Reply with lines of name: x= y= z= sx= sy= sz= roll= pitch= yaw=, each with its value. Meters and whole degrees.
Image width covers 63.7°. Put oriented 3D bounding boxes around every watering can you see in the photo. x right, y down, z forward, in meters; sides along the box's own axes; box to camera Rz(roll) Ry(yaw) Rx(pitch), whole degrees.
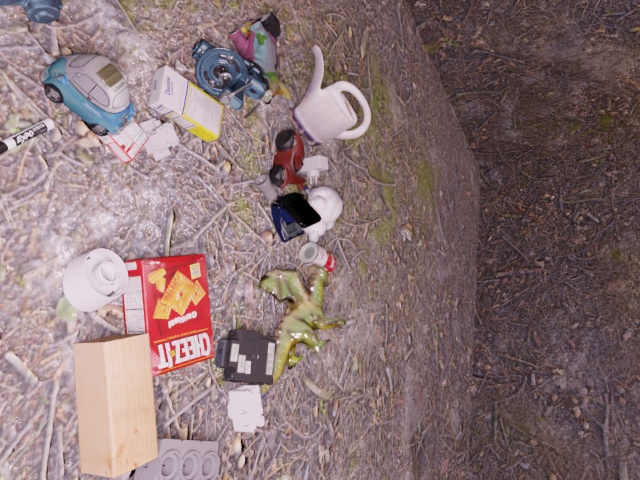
watering can: x=0.006 y=-0.399 z=1.507 sx=0.342 sy=0.222 sz=0.106 roll=42 pitch=29 yaw=-44

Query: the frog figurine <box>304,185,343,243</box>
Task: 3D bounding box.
frog figurine: x=0.005 y=-0.076 z=1.500 sx=0.134 sy=0.122 sz=0.163 roll=76 pitch=13 yaw=-46

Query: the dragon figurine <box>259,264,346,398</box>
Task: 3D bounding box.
dragon figurine: x=-0.082 y=0.192 z=1.321 sx=0.416 sy=0.120 sz=0.243 roll=-33 pitch=92 yaw=-47
